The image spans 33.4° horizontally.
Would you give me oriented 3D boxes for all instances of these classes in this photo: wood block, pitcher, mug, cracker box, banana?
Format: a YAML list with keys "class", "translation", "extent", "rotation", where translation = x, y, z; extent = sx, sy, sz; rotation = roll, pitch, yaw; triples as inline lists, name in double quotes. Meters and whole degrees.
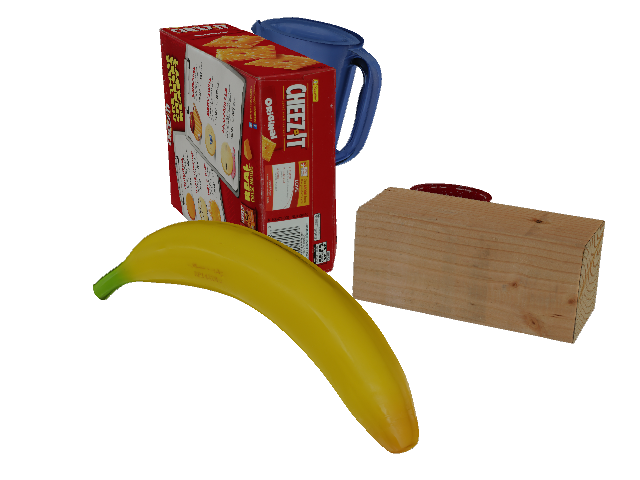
- class: "wood block"
  translation: [0.141, 0.017, 0.970]
  extent: [0.206, 0.090, 0.090]
  rotation: [10, 21, 23]
- class: "pitcher"
  translation: [-0.023, -0.147, 1.327]
  extent: [0.144, 0.243, 0.149]
  rotation: [4, 23, -16]
- class: "mug"
  translation: [0.154, -0.017, 1.223]
  extent: [0.117, 0.081, 0.093]
  rotation: [-7, 19, -35]
- class: "cracker box"
  translation: [-0.061, -0.079, 0.869]
  extent: [0.072, 0.164, 0.214]
  rotation: [-10, 24, -24]
- class: "banana"
  translation: [-0.026, 0.036, 0.553]
  extent: [0.198, 0.070, 0.037]
  rotation: [25, 9, 23]
